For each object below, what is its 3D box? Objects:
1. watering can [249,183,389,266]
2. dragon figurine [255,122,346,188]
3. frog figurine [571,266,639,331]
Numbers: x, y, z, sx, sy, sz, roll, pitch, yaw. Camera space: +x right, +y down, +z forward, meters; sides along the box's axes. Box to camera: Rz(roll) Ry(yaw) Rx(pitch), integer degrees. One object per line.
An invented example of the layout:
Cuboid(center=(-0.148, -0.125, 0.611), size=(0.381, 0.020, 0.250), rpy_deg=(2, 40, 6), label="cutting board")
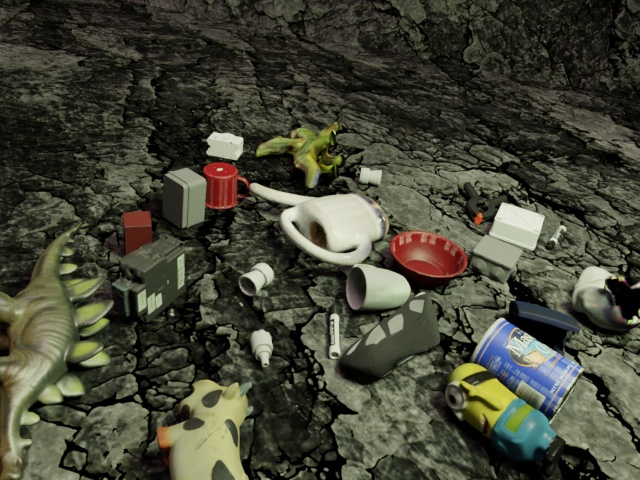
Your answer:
Cuboid(center=(0.003, -0.057, 1.140), size=(0.226, 0.102, 0.353), rpy_deg=(-13, 40, -33), label="watering can")
Cuboid(center=(-0.066, -0.237, 1.436), size=(0.242, 0.120, 0.418), rpy_deg=(0, 28, 19), label="dragon figurine")
Cuboid(center=(0.569, 0.117, 1.042), size=(0.137, 0.123, 0.159), rpy_deg=(-7, -1, -10), label="frog figurine")
